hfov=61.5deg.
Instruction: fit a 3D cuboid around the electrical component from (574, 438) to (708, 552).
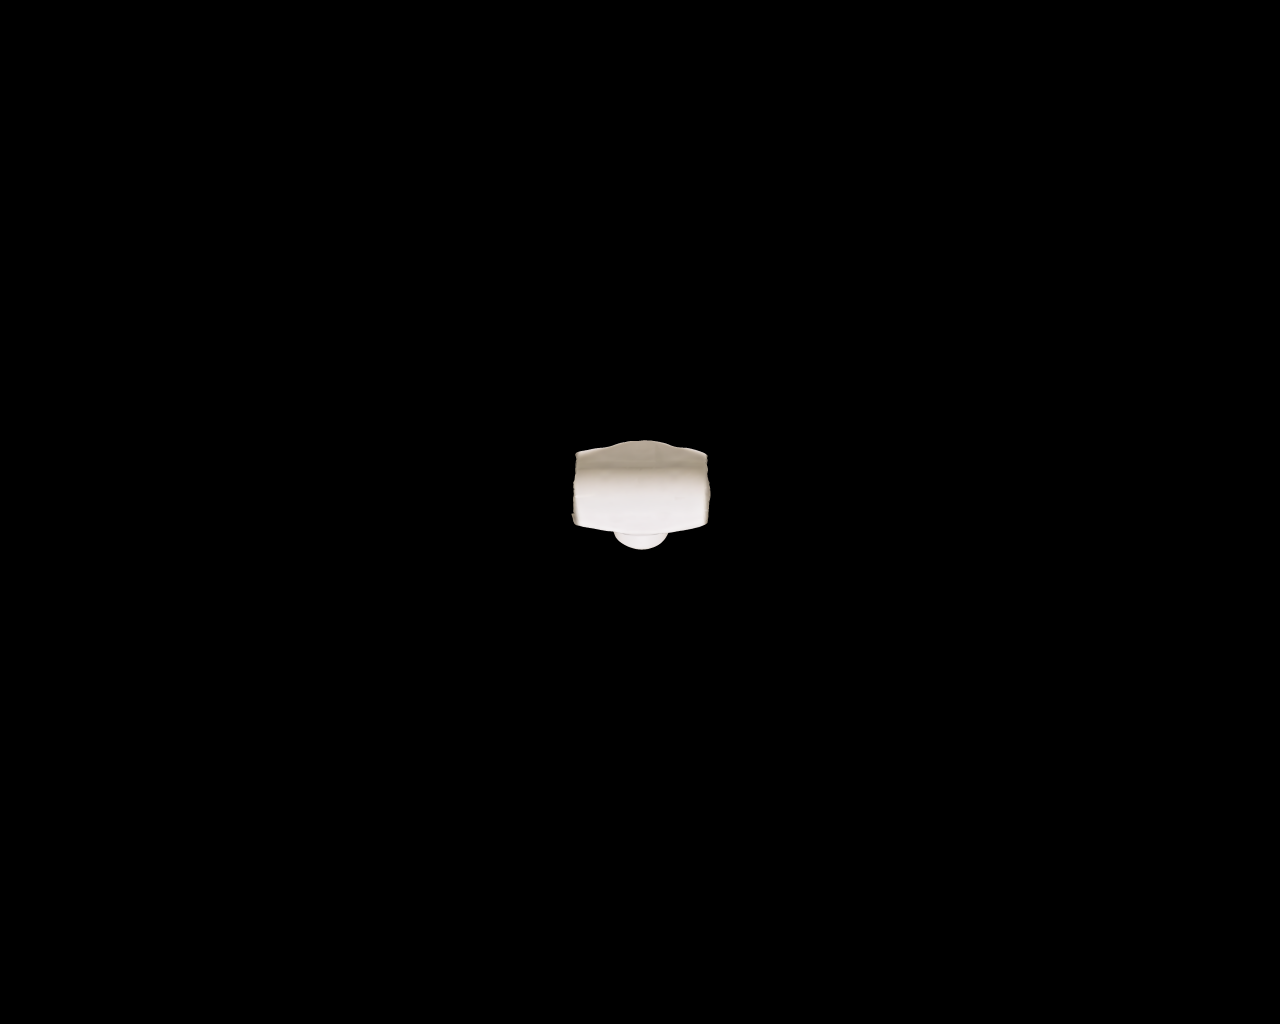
[{"bbox_3d":[0.001,-0.003,0.650,0.077,0.044,0.079,0,-39,0],"label":"electrical component"}]
